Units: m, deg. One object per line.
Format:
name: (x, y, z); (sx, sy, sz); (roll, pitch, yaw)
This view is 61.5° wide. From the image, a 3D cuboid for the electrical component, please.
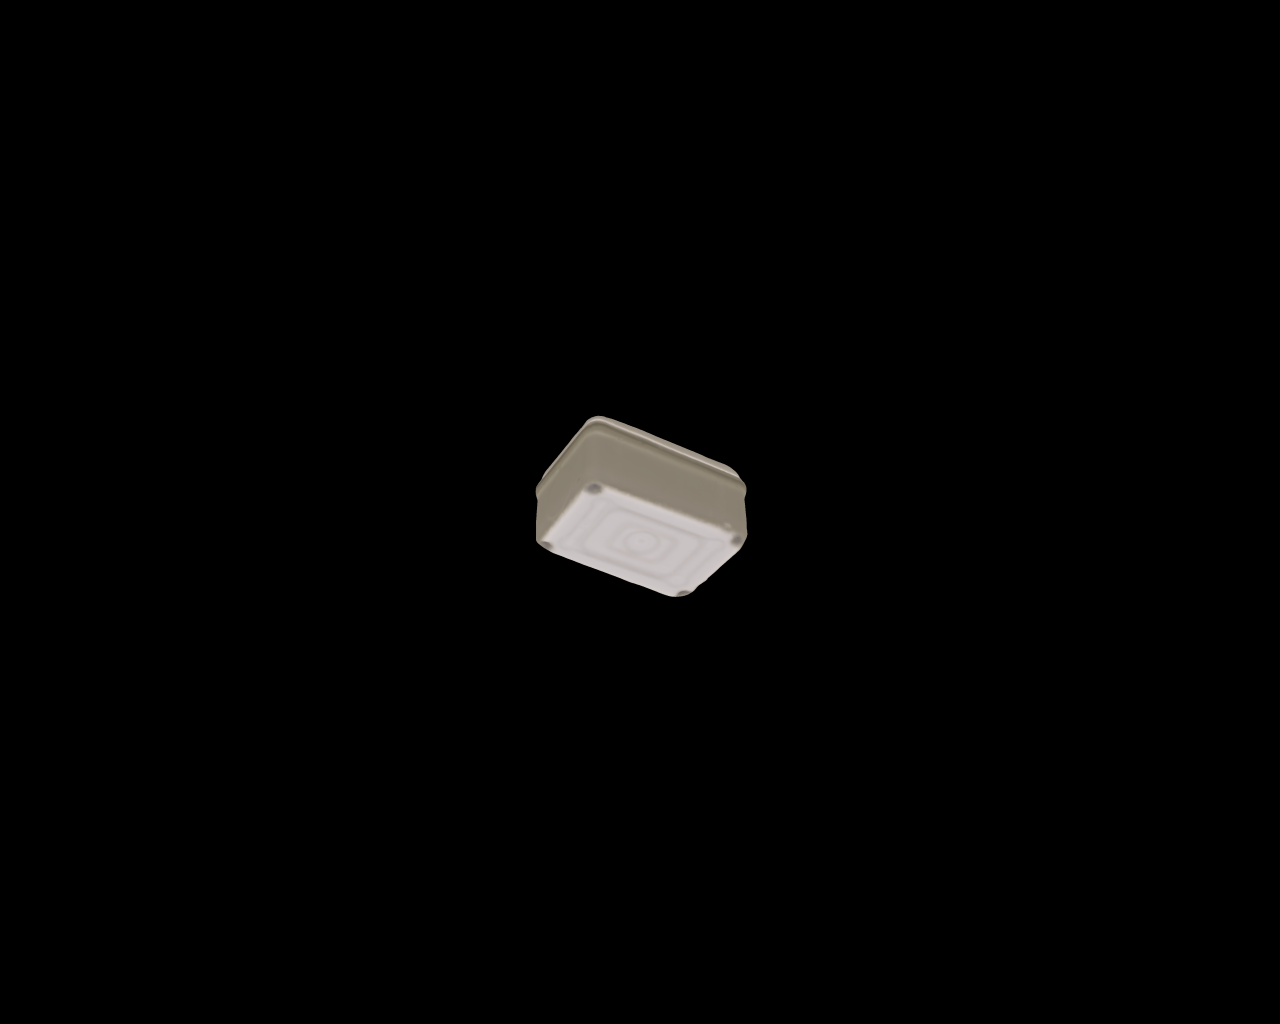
electrical component: (0.001, -0.003, 0.650); (0.113, 0.057, 0.078); (21, -45, -24)
